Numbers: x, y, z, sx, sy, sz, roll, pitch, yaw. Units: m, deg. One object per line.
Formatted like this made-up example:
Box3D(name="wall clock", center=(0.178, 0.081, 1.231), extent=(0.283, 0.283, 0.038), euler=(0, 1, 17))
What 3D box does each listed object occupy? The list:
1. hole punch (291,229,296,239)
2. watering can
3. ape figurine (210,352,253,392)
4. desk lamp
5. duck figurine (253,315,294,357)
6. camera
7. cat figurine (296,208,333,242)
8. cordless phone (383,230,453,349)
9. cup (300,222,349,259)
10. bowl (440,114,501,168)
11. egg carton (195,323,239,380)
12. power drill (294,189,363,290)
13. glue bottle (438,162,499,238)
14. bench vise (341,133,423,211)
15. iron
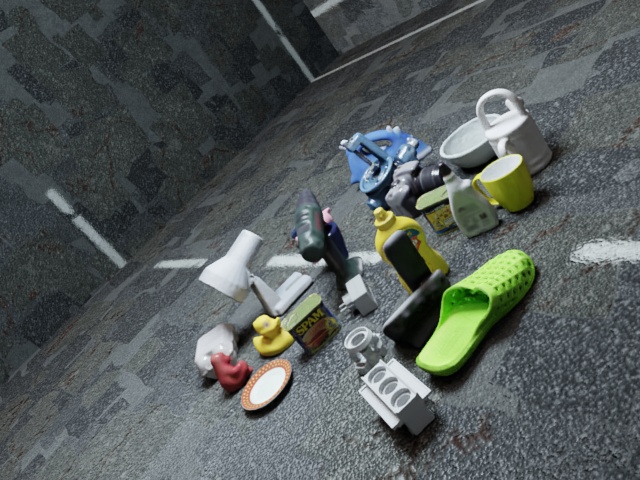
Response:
Box3D(name="hole punch", center=(-0.037, -0.046, 1.664), extent=(0.100, 0.091, 0.109), euler=(-15, 32, 45))
Box3D(name="watering can", center=(0.402, -0.237, 1.213), extent=(0.100, 0.194, 0.173), euler=(-29, 24, 23))
Box3D(name="ape figurine", center=(-0.207, 0.287, 1.280), extent=(0.077, 0.092, 0.076), euler=(-10, 36, 50))
Box3D(name="desk lamp", center=(-0.164, 0.094, 1.426), extent=(0.203, 0.214, 0.117), euler=(-46, 23, -17))
Box3D(name="duck figurine", center=(-0.117, 0.210, 1.298), extent=(0.104, 0.086, 0.077), euler=(-27, 25, 27))
Box3D(name="camera", center=(0.242, -0.137, 1.391), extent=(0.136, 0.101, 0.143), euler=(-12, 34, 48))
Box3D(name="cat figurine", center=(-0.006, -0.022, 1.532), extent=(0.128, 0.118, 0.067), euler=(-38, 22, 3))
Box3D(name="cordless phone", center=(0.144, 0.084, 1.003), extent=(0.148, 0.185, 0.094), euler=(-45, 23, -15))
Box3D(name="cup", center=(0.017, 0.025, 1.436), extent=(0.118, 0.095, 0.091), euler=(-38, 22, 2))
Box3D(name="bowl", center=(0.380, -0.227, 1.388), extent=(0.167, 0.075, 0.167), euler=(-32, 23, 16))
Box3D(name="egg carton", center=(-0.252, 0.271, 1.411), extent=(0.107, 0.069, 0.150), euler=(-36, 22, 7))
Box3D(name="power drill", center=(0.012, 0.005, 1.330), extent=(0.075, 0.209, 0.229), euler=(-32, 23, 17))
Box3D(name="glue bottle", center=(0.282, -0.085, 1.132), extent=(0.078, 0.173, 0.037), euler=(-25, 26, 31))
Box3D(name="bench vise", center=(0.158, -0.212, 1.507), extent=(0.208, 0.220, 0.121), euler=(-50, 25, -25))
Box3D(name="iron", center=(0.184, -0.265, 1.677), extent=(0.257, 0.142, 0.119), euler=(-23, 27, 33))
